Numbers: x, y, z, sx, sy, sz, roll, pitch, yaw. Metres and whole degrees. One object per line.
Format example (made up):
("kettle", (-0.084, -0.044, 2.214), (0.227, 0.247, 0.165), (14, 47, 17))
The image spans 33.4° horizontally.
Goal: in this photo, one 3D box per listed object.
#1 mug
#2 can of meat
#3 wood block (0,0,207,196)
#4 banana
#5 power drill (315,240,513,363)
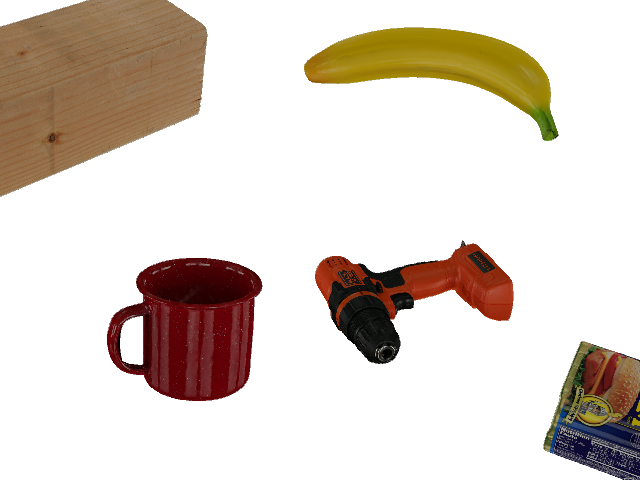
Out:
("mug", (-0.102, 0.069, 0.795), (0.117, 0.081, 0.093), (-9, 24, -32))
("can of meat", (0.223, 0.130, 0.806), (0.084, 0.057, 0.102), (18, 41, 18))
("wood block", (-0.199, -0.125, 0.860), (0.090, 0.091, 0.205), (36, 45, 27))
("banana", (0.088, -0.129, 0.799), (0.198, 0.069, 0.037), (15, -35, 16))
("power drill", (0.102, 0.061, 1.117), (0.187, 0.057, 0.184), (-6, 28, -15))
